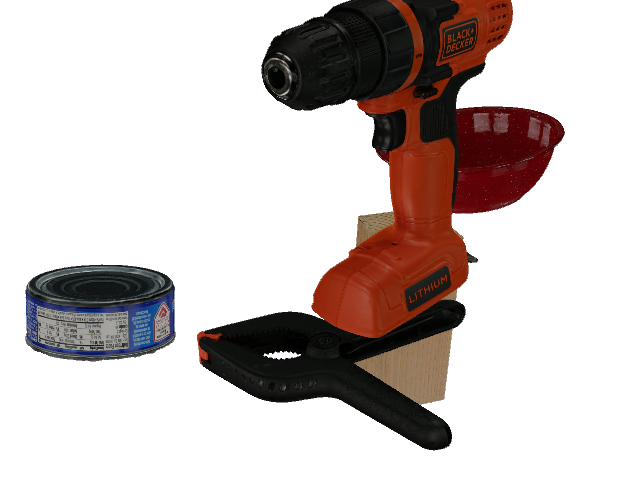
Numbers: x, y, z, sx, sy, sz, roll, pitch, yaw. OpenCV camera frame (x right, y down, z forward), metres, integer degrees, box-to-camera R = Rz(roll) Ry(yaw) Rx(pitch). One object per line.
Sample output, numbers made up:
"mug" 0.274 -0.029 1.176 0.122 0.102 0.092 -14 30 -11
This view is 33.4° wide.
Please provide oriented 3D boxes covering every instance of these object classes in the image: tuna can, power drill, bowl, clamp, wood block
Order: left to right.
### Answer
"tuna can" -0.127 0.040 0.617 0.086 0.034 0.086 2 13 -1
"clamp" 0.011 0.086 0.820 0.210 0.036 0.164 7 31 16
"power drill" 0.036 -0.044 0.583 0.057 0.188 0.184 25 35 35
"wood block" 0.091 0.078 1.202 0.090 0.206 0.090 -8 27 -21
"bowl" 0.131 -0.066 0.928 0.162 0.055 0.162 -8 24 3
